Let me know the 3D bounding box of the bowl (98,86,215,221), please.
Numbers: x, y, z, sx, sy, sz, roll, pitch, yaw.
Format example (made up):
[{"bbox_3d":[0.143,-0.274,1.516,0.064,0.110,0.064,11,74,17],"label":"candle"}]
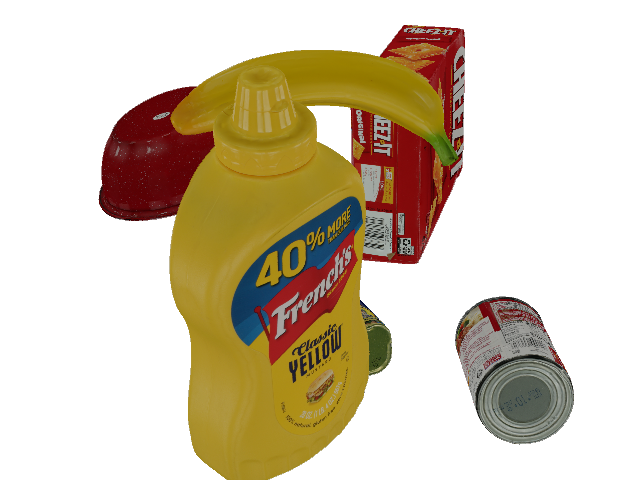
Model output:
[{"bbox_3d":[-0.123,-0.084,0.901,0.162,0.055,0.162,-16,31,10],"label":"bowl"}]

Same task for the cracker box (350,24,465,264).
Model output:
[{"bbox_3d":[0.088,-0.097,1.015,0.072,0.164,0.213,7,28,16],"label":"cracker box"}]

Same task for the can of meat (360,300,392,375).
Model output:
[{"bbox_3d":[0.005,0.089,0.984,0.102,0.057,0.084,-12,27,-20],"label":"can of meat"}]

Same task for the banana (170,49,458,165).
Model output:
[{"bbox_3d":[0.001,-0.095,0.709,0.197,0.069,0.037,5,-22,-13],"label":"banana"}]

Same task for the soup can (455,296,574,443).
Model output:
[{"bbox_3d":[0.136,0.090,0.756,0.068,0.068,0.102,0,20,-1],"label":"soup can"}]

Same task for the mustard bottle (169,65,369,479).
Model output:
[{"bbox_3d":[-0.020,0.013,0.462,0.058,0.192,0.096,30,48,35],"label":"mustard bottle"}]
